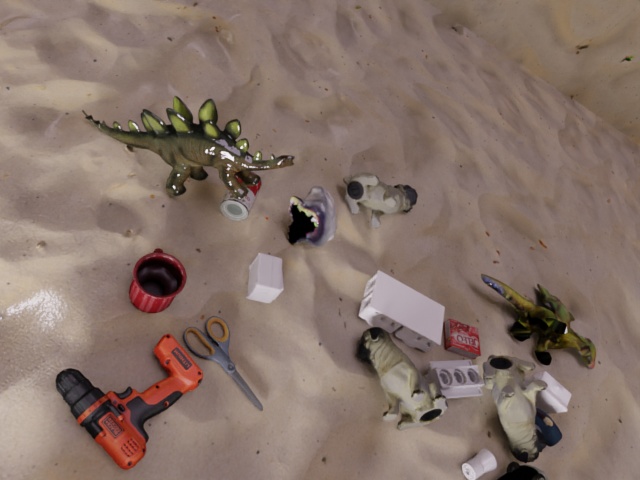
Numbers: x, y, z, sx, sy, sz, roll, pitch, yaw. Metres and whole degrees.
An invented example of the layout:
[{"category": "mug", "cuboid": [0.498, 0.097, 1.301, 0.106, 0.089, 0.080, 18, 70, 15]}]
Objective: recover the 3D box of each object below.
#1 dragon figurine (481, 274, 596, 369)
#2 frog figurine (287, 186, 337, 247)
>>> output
[{"category": "dragon figurine", "cuboid": [0.613, 0.203, 1.417, 0.412, 0.120, 0.246, 48, 30, 6]}, {"category": "frog figurine", "cuboid": [0.004, -0.061, 1.216, 0.161, 0.122, 0.136, -27, 107, -51]}]
